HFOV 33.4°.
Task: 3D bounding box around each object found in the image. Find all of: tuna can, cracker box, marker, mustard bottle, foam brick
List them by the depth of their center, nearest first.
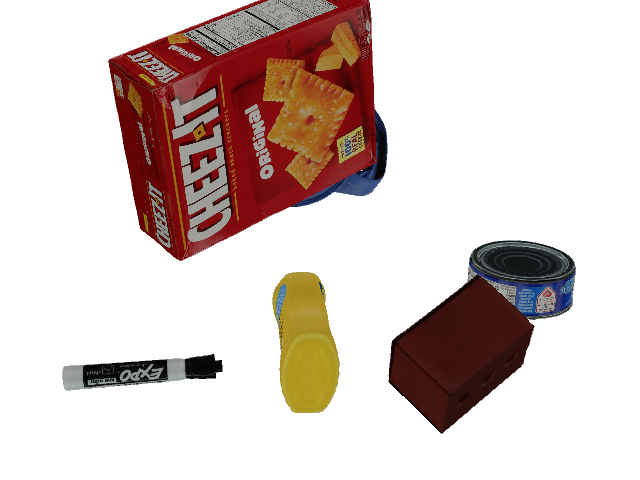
[{"bbox_3d":[0.088,0.071,0.673,0.078,0.053,0.051,-35,60,-23],"label":"foam brick"},{"bbox_3d":[-0.136,0.101,0.821,0.121,0.020,0.020,-4,0,-5],"label":"marker"},{"bbox_3d":[0.161,0.030,0.859,0.086,0.034,0.086,1,22,-1],"label":"tuna can"},{"bbox_3d":[-0.053,-0.101,0.875,0.213,0.164,0.072,-29,44,-28],"label":"cracker box"},{"bbox_3d":[-0.019,0.088,1.109,0.058,0.096,0.191,-2,27,-5],"label":"mustard bottle"}]

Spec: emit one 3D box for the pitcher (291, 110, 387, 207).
[{"bbox_3d":[-0.012,-0.148,1.090,0.145,0.149,0.242,-8,35,16],"label":"pitcher"}]
